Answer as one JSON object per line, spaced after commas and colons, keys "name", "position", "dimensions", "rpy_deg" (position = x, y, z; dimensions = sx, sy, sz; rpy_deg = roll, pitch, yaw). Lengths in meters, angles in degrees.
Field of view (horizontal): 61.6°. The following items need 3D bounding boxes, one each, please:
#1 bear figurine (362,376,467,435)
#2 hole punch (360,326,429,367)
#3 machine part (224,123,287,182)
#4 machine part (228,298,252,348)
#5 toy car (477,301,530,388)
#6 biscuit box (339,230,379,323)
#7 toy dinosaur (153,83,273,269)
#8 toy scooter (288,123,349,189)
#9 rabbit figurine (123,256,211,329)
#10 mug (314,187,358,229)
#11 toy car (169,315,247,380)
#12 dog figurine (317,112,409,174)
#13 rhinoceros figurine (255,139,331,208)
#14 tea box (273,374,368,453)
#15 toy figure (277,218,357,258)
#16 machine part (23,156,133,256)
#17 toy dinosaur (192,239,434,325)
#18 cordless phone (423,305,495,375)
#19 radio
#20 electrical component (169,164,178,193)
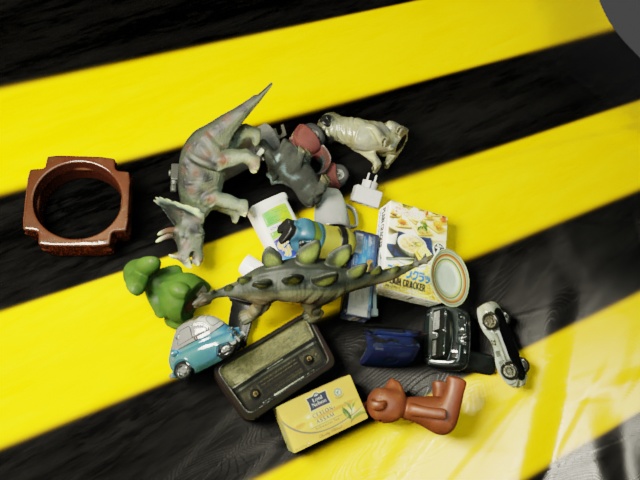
{"name": "bear figurine", "position": [0.191, 0.334, 1.134], "dimensions": [0.196, 0.120, 0.132], "rpy_deg": [18, 65, -1]}
{"name": "hole punch", "position": [0.149, 0.231, 1.161], "dimensions": [0.142, 0.116, 0.092], "rpy_deg": [8, 79, -10]}
{"name": "machine part", "position": [-0.179, -0.201, 1.247], "dimensions": [0.243, 0.079, 0.079], "rpy_deg": [-32, 82, -21]}
{"name": "machine part", "position": [-0.165, 0.162, 1.150], "dimensions": [0.084, 0.039, 0.139], "rpy_deg": [19, 67, -12]}
{"name": "toy car", "position": [0.423, 0.240, 1.239], "dimensions": [0.073, 0.056, 0.201], "rpy_deg": [-3, 70, -47]}
{"name": "biscuit box", "position": [0.089, 0.081, 1.221], "dimensions": [0.059, 0.063, 0.202], "rpy_deg": [11, 69, -9]}
{"name": "toy dinosaur", "position": [-0.233, -0.149, 1.127], "dimensions": [0.192, 0.131, 0.404], "rpy_deg": [10, 100, -21]}
{"name": "toy scooter", "position": [-0.027, -0.184, 1.279], "dimensions": [0.135, 0.075, 0.184], "rpy_deg": [-33, 86, -19]}
{"name": "rabbit figurine", "position": [-0.334, 0.095, 1.087], "dimensions": [0.170, 0.159, 0.121], "rpy_deg": [24, 78, 12]}
{"name": "mug", "position": [0.036, -0.067, 1.251], "dimensions": [0.109, 0.080, 0.107], "rpy_deg": [0, 66, -17]}
{"name": "toy car", "position": [-0.234, 0.201, 1.057], "dimensions": [0.162, 0.109, 0.103], "rpy_deg": [-29, 89, 10]}
{"name": "dog figurine", "position": [0.107, -0.269, 1.333], "dimensions": [0.191, 0.121, 0.172], "rpy_deg": [35, 30, 20]}
{"name": "rhinoceros figurine", "position": [-0.062, -0.157, 1.203], "dimensions": [0.190, 0.073, 0.112], "rpy_deg": [45, 104, -1]}
{"name": "tea box", "position": [0.000, 0.355, 1.106], "dimensions": [0.170, 0.068, 0.098], "rpy_deg": [-21, 78, -18]}
{"name": "toy figure", "position": [-0.002, 0.000, 1.161], "dimensions": [0.180, 0.089, 0.082], "rpy_deg": [20, 61, -35]}
{"name": "machine part", "position": [-0.499, -0.070, 1.125], "dimensions": [0.201, 0.087, 0.201], "rpy_deg": [0, 72, -14]}
{"name": "toy dinosaur", "position": [-0.013, 0.083, 1.059], "dimensions": [0.471, 0.198, 0.105], "rpy_deg": [-7, 62, -15]}
{"name": "cordless phone", "position": [0.330, 0.231, 1.228], "dimensions": [0.184, 0.089, 0.146], "rpy_deg": [16, 66, -20]}
{"name": "radio", "position": [-0.093, 0.263, 1.112], "dimensions": [0.230, 0.073, 0.131], "rpy_deg": [-29, 80, -20]}
{"name": "electrical component", "position": [-0.313, -0.152, 1.228], "dimensions": [0.063, 0.021, 0.094], "rpy_deg": [2, 72, -12]}
